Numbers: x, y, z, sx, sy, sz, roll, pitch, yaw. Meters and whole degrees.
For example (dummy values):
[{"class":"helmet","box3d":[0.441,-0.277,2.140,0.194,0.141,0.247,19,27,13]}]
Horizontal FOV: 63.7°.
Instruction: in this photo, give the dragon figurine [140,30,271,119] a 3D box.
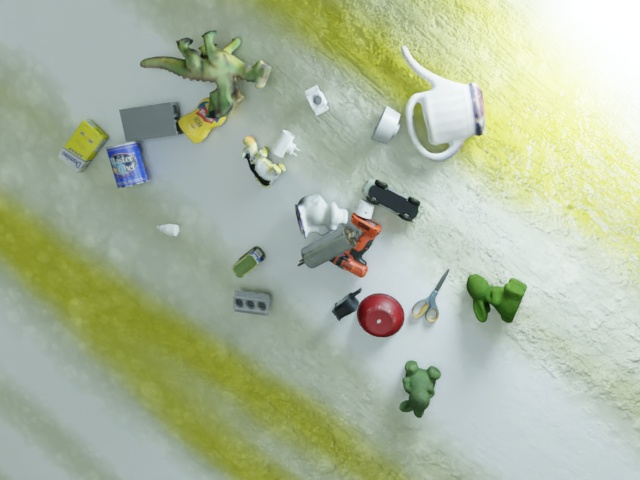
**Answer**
[{"class":"dragon figurine","box3d":[-0.342,-0.492,1.577,0.409,0.242,0.123,-13,2,14]}]

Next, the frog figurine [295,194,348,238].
[{"class":"frog figurine","box3d":[0.005,-0.083,1.644,0.160,0.137,0.122,-14,-1,-6]}]

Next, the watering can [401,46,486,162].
[{"class":"watering can","box3d":[0.353,-0.402,1.483,0.224,0.344,0.105,-9,12,13]}]
